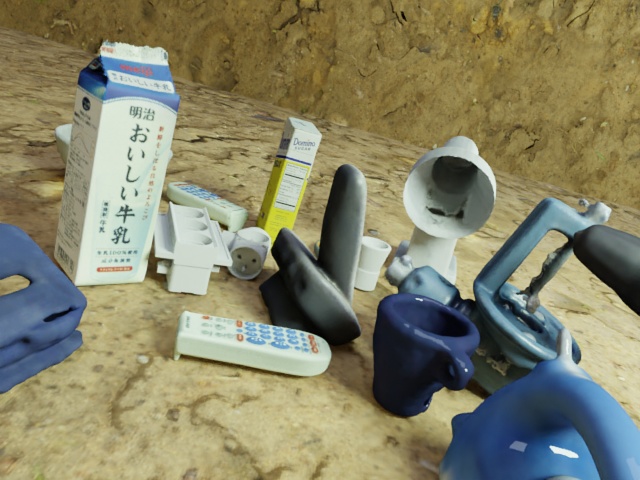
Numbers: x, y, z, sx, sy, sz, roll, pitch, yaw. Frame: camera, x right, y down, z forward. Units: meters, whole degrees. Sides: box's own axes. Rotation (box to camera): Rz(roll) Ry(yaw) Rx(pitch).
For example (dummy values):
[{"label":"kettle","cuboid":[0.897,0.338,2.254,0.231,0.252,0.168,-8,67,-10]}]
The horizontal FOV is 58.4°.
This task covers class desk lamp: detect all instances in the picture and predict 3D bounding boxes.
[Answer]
[{"label":"desk lamp","cuboid":[0.176,-0.042,0.834,0.118,0.213,0.203,19,18,8]}]

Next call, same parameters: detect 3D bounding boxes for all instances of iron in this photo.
[{"label":"iron","cuboid":[0.154,0.163,0.328,0.118,0.141,0.258,15,18,-3]}]

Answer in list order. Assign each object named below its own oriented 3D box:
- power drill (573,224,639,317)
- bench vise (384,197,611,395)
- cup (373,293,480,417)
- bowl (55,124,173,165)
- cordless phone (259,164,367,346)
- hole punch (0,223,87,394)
[{"label":"power drill","cuboid":[0.288,0.118,0.468,0.229,0.208,0.076,22,19,17]},{"label":"bench vise","cuboid":[0.167,0.049,0.547,0.207,0.220,0.121,17,18,4]},{"label":"cup","cuboid":[0.088,0.112,0.496,0.092,0.095,0.117,9,20,-22]},{"label":"bowl","cuboid":[-0.312,-0.116,0.861,0.167,0.075,0.167,15,18,-5]},{"label":"cordless phone","cuboid":[0.006,0.002,0.605,0.094,0.185,0.147,7,20,-25]},{"label":"hole punch","cuboid":[-0.236,0.045,0.424,0.101,0.091,0.109,20,19,13]}]
